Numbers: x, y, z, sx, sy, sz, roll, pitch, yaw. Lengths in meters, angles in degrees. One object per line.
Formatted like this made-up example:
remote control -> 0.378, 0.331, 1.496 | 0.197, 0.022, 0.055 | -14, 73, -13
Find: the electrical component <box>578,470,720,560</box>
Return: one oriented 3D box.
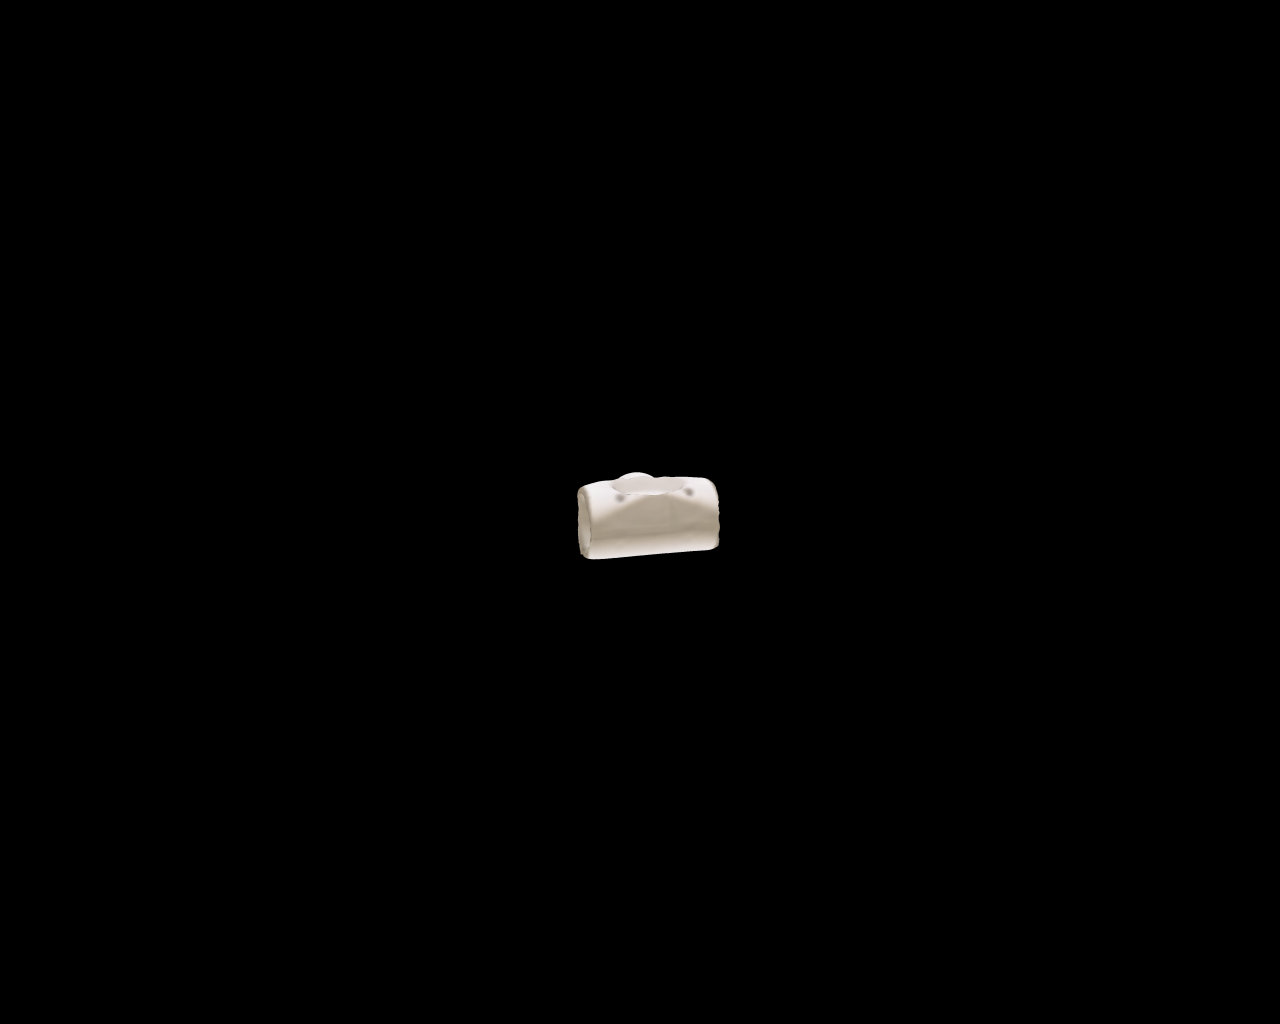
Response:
electrical component -> 0.001, -0.003, 0.650 | 0.077, 0.044, 0.079 | -4, 20, -12
